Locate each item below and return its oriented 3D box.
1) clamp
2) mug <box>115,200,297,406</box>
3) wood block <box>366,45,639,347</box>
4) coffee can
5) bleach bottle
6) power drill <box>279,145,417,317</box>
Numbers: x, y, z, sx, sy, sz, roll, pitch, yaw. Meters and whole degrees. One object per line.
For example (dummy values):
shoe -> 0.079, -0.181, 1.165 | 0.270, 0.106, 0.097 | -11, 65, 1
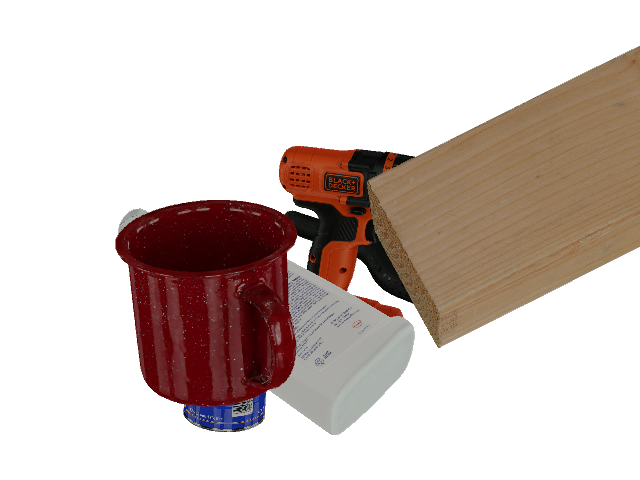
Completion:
clamp -> 0.068, 0.011, 1.207 | 0.164, 0.036, 0.210 | -17, 50, -36
mug -> -0.050, 0.037, 0.555 | 0.093, 0.081, 0.117 | -20, 31, -34
wood block -> 0.140, -0.029, 0.635 | 0.206, 0.091, 0.090 | -27, -20, -3
coffee can -> -0.114, 0.147, 1.301 | 0.103, 0.140, 0.103 | 4, 18, -2
bleach bottle -> -0.056, 0.043, 0.832 | 0.251, 0.068, 0.102 | 33, 52, 25
power drill -> 0.049, 0.006, 1.003 | 0.185, 0.188, 0.057 | 9, 21, 17
